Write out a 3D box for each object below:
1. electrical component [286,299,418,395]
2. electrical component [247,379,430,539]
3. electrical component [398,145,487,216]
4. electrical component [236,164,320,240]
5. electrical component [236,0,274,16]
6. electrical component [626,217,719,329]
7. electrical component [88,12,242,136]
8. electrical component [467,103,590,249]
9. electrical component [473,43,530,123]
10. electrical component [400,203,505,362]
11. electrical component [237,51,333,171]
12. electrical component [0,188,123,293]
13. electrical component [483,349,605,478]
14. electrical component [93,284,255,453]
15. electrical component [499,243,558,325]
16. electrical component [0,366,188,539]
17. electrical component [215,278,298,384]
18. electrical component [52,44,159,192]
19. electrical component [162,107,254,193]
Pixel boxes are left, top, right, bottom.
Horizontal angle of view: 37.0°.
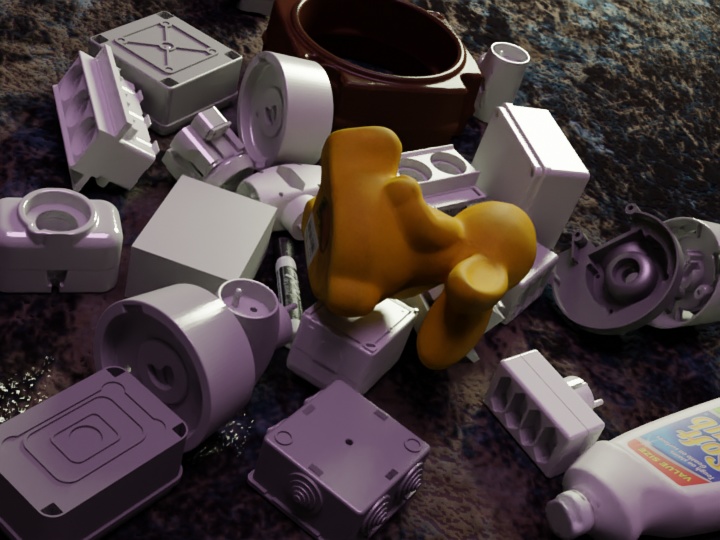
[{"bbox_3d":[-0.004,0.052,0.815,0.062,0.061,0.096,30,32,15],"label":"electrical component"},{"bbox_3d":[-0.012,0.130,0.721,0.100,0.048,0.100,35,41,20],"label":"electrical component"},{"bbox_3d":[0.040,-0.067,0.968,0.121,0.063,0.078,-14,48,-34],"label":"electrical component"},{"bbox_3d":[-0.055,-0.052,0.929,0.077,0.043,0.079,-16,49,-35],"label":"electrical component"},{"bbox_3d":[-0.114,-0.350,1.250,0.079,0.063,0.121,9,39,-11],"label":"electrical component"},{"bbox_3d":[0.292,0.003,0.957,0.064,0.099,0.099,2,41,-28],"label":"electrical component"},{"bbox_3d":[-0.189,-0.191,1.035,0.109,0.056,0.109,33,41,19],"label":"electrical component"},{"bbox_3d":[0.149,-0.078,0.987,0.056,0.108,0.108,3,40,-22],"label":"electrical component"},{"bbox_3d":[0.148,-0.213,1.174,0.043,0.077,0.079,6,39,-15],"label":"electrical component"},{"bbox_3d":[0.064,0.007,0.877,0.079,0.063,0.121,40,18,-45],"label":"electrical component"},{"bbox_3d":[-0.064,-0.144,0.989,0.060,0.108,0.108,-1,41,-31],"label":"electrical component"},{"bbox_3d":[-0.230,-0.022,0.812,0.095,0.059,0.053,0,42,-21],"label":"electrical component"},{"bbox_3d":[0.152,0.103,0.818,0.076,0.047,0.083,-14,48,-33],"label":"electrical component"},{"bbox_3d":[-0.119,0.061,0.720,0.108,0.108,0.060,35,36,21],"label":"electrical component"},{"bbox_3d":[0.119,-0.002,0.933,0.077,0.047,0.066,35,41,20],"label":"electrical component"},{"bbox_3d":[-0.171,0.121,0.664,0.078,0.057,0.113,37,42,23],"label":"electrical component"},{"bbox_3d":[-0.076,0.044,0.777,0.043,0.077,0.079,39,39,26],"label":"electrical component"},{"bbox_3d":[-0.222,-0.128,0.935,0.063,0.078,0.121,26,27,-40],"label":"electrical component"},{"bbox_3d":[-0.129,-0.093,0.931,0.057,0.078,0.058,49,45,7],"label":"electrical component"}]
